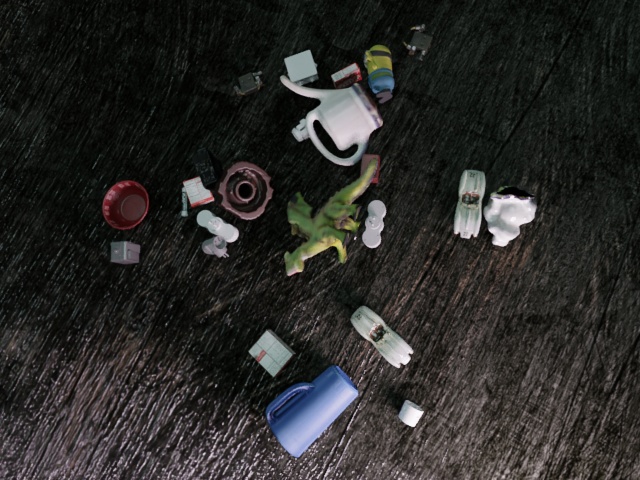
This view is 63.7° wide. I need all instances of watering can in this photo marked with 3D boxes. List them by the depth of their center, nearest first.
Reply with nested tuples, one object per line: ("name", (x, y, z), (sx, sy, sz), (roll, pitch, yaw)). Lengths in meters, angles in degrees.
("watering can", (0.047, -0.400, 1.571), (0.224, 0.104, 0.347), (-33, 94, 4))

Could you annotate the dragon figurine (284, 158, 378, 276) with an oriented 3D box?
("dragon figurine", (0.005, -0.077, 1.536), (0.244, 0.121, 0.412), (19, 85, 21))

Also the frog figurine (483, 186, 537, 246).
("frog figurine", (0.534, -0.066, 1.455), (0.137, 0.125, 0.156), (-2, 116, 1))
